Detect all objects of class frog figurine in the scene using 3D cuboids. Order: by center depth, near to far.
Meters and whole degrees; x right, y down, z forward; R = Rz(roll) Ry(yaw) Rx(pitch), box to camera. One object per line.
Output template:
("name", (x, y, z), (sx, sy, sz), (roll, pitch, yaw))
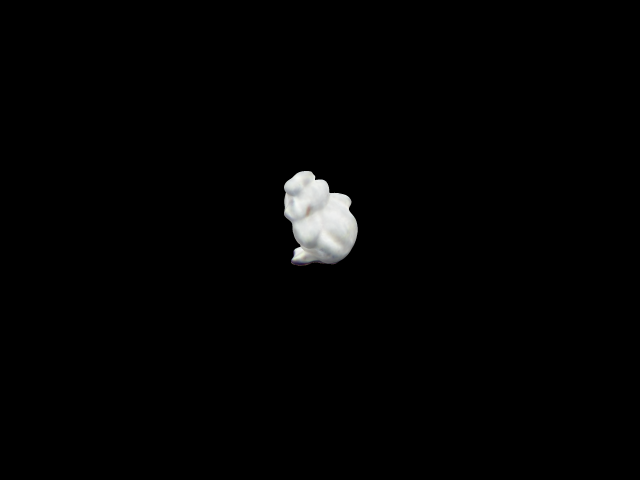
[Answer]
("frog figurine", (0.003, -0.043, 0.850), (0.124, 0.156, 0.139), (25, 43, 30))
